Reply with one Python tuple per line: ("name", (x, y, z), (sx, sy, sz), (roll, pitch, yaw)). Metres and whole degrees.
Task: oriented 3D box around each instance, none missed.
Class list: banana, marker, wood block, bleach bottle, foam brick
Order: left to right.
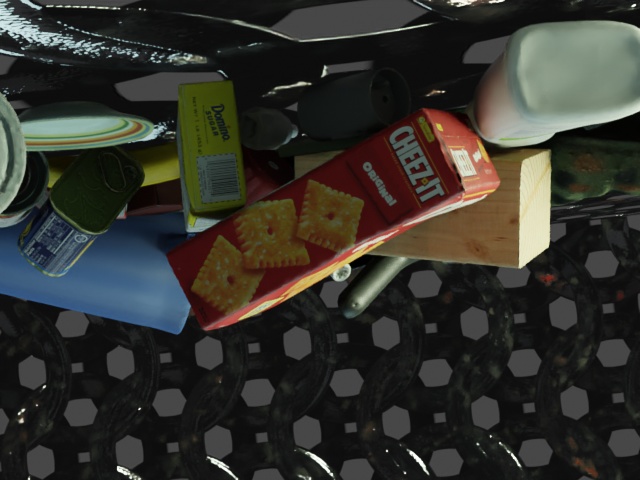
("banana", (-0.177, -0.068, 0.983), (0.198, 0.037, 0.069), (-7, 176, 7))
("foam brick", (-0.166, -0.055, 1.078), (0.051, 0.053, 0.078), (-3, 176, -40))
("marker", (-0.007, 0.001, 1.010), (0.020, 0.020, 0.121), (-4, -149, -28))
("wood block", (0.089, -0.036, 0.936), (0.206, 0.090, 0.090), (5, -167, 27))
("bleach bottle", (0.157, -0.105, 0.814), (0.102, 0.068, 0.251), (-4, 178, -7))

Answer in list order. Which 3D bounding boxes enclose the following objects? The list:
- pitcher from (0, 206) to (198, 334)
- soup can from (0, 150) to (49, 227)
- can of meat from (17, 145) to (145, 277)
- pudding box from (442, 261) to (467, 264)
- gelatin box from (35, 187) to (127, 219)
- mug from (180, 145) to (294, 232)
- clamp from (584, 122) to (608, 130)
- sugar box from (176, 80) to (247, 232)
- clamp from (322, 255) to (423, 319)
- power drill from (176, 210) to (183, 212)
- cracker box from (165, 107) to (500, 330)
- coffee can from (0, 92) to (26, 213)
("pitcher", (-0.255, 0.021, 1.147), (0.242, 0.149, 0.145), (12, -161, -14))
("soup can", (-0.266, -0.049, 0.894), (0.068, 0.068, 0.102), (-5, 176, -20))
("can of meat", (-0.208, -0.027, 0.924), (0.084, 0.057, 0.102), (-41, -165, 41))
("pudding box", (0.148, -0.043, 1.128), (0.039, 0.113, 0.089), (-6, -155, 49))
("gelatin box", (-0.241, -0.044, 1.052), (0.073, 0.030, 0.089), (-5, -159, -36))
("mug", (-0.059, -0.032, 0.984), (0.082, 0.117, 0.093), (-44, -167, 19))
("clamp", (0.246, -0.112, 0.799), (0.120, 0.039, 0.171), (11, 159, 24))
("sugar box", (-0.087, -0.060, 0.836), (0.048, 0.093, 0.176), (-6, 177, -6))
("clamp", (0.074, 0.009, 1.031), (0.210, 0.036, 0.165), (-26, -161, -8))
("power drill", (-0.157, -0.043, 1.259), (0.188, 0.057, 0.184), (-7, 177, 40))
("cracker box", (0.017, -0.017, 0.790), (0.214, 0.072, 0.164), (-27, 177, 18))
("coffee can", (-0.261, -0.046, 0.678), (0.102, 0.103, 0.141), (-4, 175, -37))
